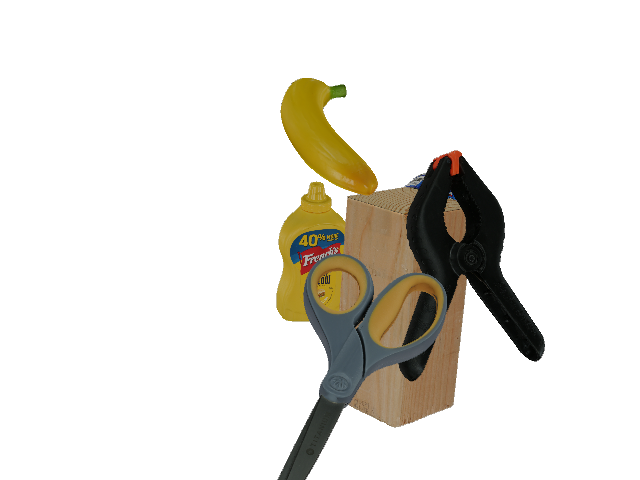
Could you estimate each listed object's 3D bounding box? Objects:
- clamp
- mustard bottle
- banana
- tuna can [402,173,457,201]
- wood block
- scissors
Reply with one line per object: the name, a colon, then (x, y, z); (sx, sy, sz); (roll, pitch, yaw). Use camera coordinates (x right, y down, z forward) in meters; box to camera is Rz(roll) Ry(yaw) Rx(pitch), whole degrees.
clamp: (0.097, 0.022, 0.796); (0.120, 0.171, 0.039); (-15, -3, -28)
mustard bottle: (-0.009, 0.013, 1.434); (0.096, 0.192, 0.058); (-6, 25, -18)
banana: (0.002, -0.099, 0.927); (0.069, 0.037, 0.198); (-2, 34, -7)
tuna can: (0.127, -0.032, 1.228); (0.033, 0.086, 0.086); (-38, 22, -31)
wood block: (0.079, 0.062, 1.033); (0.090, 0.206, 0.090); (-11, 21, -43)
scissors: (-0.001, 0.070, 0.610); (0.096, 0.016, 0.201); (33, 49, 22)
